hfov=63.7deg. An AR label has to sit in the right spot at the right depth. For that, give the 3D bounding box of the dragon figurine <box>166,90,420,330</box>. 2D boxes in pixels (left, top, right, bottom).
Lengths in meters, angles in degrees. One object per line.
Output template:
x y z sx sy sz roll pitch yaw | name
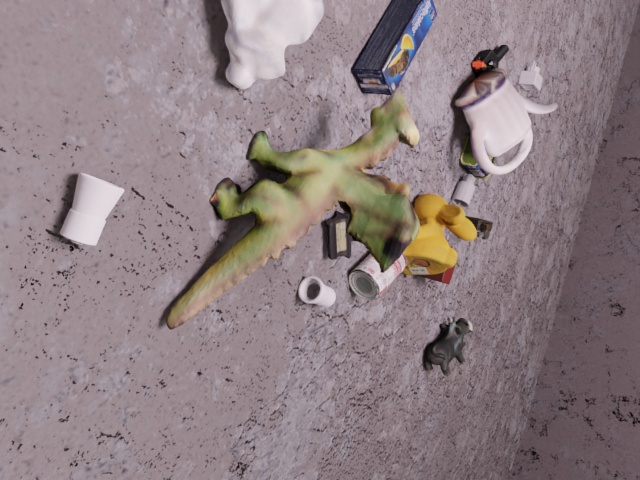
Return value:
0.002 -0.033 0.650 0.417 0.244 0.120 -62 147 -22 | dragon figurine

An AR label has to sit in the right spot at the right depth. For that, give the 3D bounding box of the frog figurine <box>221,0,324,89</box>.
-0.066 -0.264 0.624 0.157 0.123 0.139 -51 165 29 | frog figurine

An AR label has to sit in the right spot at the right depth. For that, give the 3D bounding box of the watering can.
0.438 -0.301 1.204 0.353 0.103 0.222 -45 109 -30 | watering can
